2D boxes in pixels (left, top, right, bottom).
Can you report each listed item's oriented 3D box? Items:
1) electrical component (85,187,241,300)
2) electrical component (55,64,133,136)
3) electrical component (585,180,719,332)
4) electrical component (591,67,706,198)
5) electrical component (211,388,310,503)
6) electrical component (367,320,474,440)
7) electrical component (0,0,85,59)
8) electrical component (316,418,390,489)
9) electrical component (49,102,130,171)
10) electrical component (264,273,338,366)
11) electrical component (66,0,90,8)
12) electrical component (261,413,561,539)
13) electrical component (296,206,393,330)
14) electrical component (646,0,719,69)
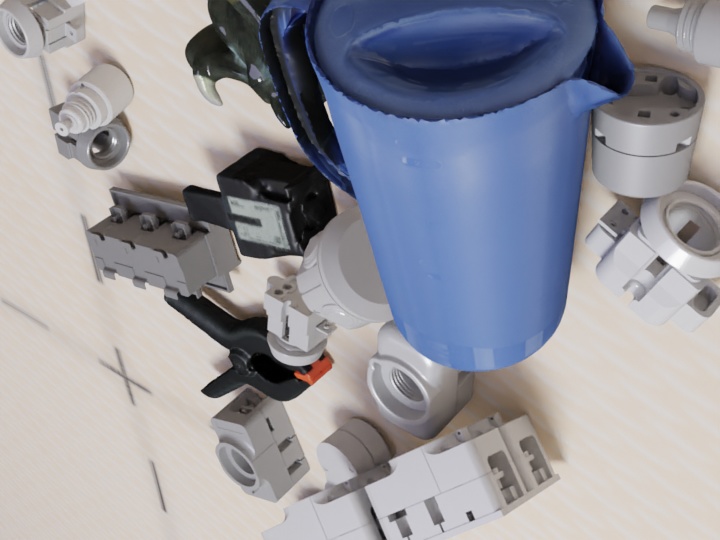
[{"bbox_3d":[-0.169,-0.020,0.903,0.121,0.063,0.078,14,130,38],"label":"electrical component"},{"bbox_3d":[-0.212,-0.130,0.846,0.040,0.078,0.040,16,133,17],"label":"electrical component"},{"bbox_3d":[0.168,-0.011,0.576,0.078,0.058,0.057,43,145,10],"label":"electrical component"},{"bbox_3d":[0.146,-0.070,0.552,0.055,0.055,0.047,24,139,30],"label":"electrical component"},{"bbox_3d":[-0.094,0.164,0.989,0.050,0.056,0.089,5,124,43],"label":"electrical component"},{"bbox_3d":[0.044,0.071,0.768,0.054,0.059,0.095,26,137,28],"label":"electrical component"},{"bbox_3d":[-0.253,-0.196,0.845,0.066,0.055,0.048,35,140,19],"label":"electrical component"},{"bbox_3d":[-0.011,0.199,0.916,0.052,0.074,0.138,24,136,39],"label":"electrical component"},{"bbox_3d":[-0.225,-0.112,0.897,0.055,0.048,0.066,32,140,34],"label":"electrical component"},{"bbox_3d":[-0.048,0.042,0.849,0.066,0.048,0.055,27,130,27],"label":"electrical component"},{"bbox_3d":[-0.219,-0.233,0.788,0.079,0.044,0.077,-2,119,46],"label":"electrical component"},{"bbox_3d":[0.033,0.164,0.764,0.186,0.105,0.060,-29,79,28],"label":"electrical component"},{"bbox_3d":[0.000,0.000,0.737,0.080,0.080,0.051,54,147,-5],"label":"electrical component"},{"bbox_3d":[0.166,-0.114,0.509,0.061,0.035,0.035,23,135,34],"label":"electrical component"}]
